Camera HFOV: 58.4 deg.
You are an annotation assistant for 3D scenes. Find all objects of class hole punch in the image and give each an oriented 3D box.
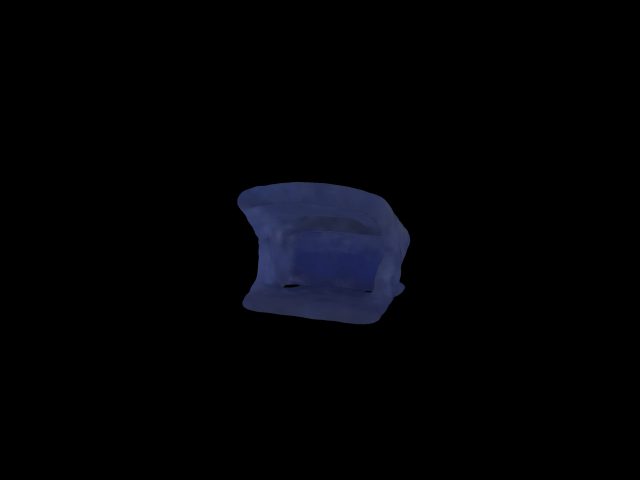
[{"bbox_3d":[0.004,0.001,0.400,0.108,0.091,0.101,4,12,19],"label":"hole punch"}]
